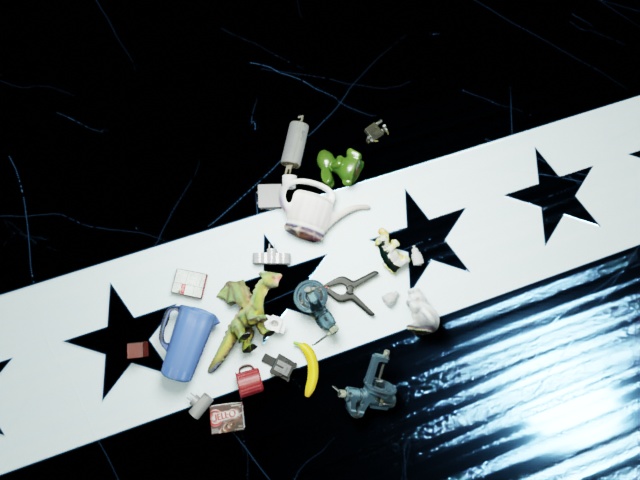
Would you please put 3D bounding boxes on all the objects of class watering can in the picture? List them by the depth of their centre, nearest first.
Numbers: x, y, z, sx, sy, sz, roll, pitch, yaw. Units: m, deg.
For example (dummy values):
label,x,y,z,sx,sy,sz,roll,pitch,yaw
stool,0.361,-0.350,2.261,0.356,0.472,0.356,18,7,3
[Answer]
label,x,y,z,sx,sy,sz,roll,pitch,yaw
watering can,0.006,-0.096,1.904,0.347,0.103,0.226,18,79,-10

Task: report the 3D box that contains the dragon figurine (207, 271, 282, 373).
label,x,y,z,sx,sy,sz,roll,pitch,yaw
dragon figurine,-0.286,0.258,1.803,0.408,0.121,0.247,-38,57,12

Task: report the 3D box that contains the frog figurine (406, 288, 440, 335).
label,x,y,z,sx,sy,sz,roll,pitch,yaw
frog figurine,0.370,0.253,1.856,0.136,0.121,0.162,22,66,-34
